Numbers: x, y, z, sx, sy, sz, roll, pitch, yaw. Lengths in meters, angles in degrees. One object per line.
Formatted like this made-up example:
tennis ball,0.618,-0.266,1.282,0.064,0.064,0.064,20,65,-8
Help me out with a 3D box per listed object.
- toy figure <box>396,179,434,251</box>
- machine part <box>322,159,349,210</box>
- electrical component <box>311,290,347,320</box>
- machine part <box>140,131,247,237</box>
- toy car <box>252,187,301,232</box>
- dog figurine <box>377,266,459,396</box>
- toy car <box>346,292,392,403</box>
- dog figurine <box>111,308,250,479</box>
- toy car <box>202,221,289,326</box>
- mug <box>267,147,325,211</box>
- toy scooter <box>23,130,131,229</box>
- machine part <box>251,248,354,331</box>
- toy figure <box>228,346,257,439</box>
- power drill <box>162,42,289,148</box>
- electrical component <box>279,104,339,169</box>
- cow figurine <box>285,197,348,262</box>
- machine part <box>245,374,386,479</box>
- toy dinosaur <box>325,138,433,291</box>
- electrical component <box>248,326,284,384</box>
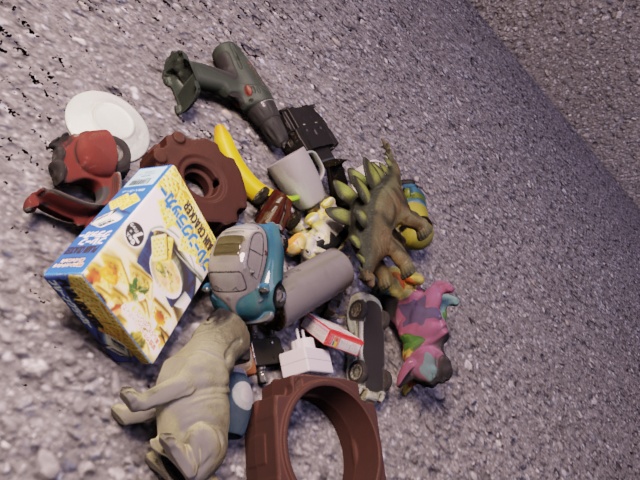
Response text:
toy figure,0.207,-0.059,1.213,0.082,0.089,0.180,22,53,-26
machine part,0.035,-0.094,1.082,0.084,0.039,0.138,-15,101,-44
electrical component,0.014,0.097,0.959,0.078,0.045,0.102,10,50,-6
machine part,-0.198,-0.087,0.860,0.179,0.056,0.179,25,50,-33
toy car,-0.094,-0.005,0.891,0.089,0.053,0.202,37,57,-17
dog figurine,0.171,0.175,1.013,0.219,0.192,0.108,-64,154,-21
toy car,0.084,0.189,0.955,0.073,0.056,0.202,26,50,-32
dog figurine,-0.131,0.192,0.665,0.190,0.121,0.172,-34,91,-40
toy car,-0.107,0.034,0.763,0.102,0.109,0.161,54,40,-58
mug,-0.033,-0.116,1.025,0.109,0.081,0.107,-37,104,-40
toy scooter,-0.322,-0.074,0.715,0.135,0.075,0.184,8,64,-44
machine part,-0.024,0.076,0.868,0.243,0.079,0.079,-26,84,-42
toy figure,-0.120,0.196,0.751,0.064,0.058,0.154,70,17,-52
power drill,-0.171,-0.269,0.990,0.207,0.086,0.232,-13,73,-44
electrical component,-0.027,-0.209,1.108,0.115,0.058,0.134,-27,84,-48
cow figurine,-0.004,-0.002,0.989,0.098,0.068,0.167,53,41,-13
machine part,-0.003,0.302,0.771,0.201,0.087,0.201,19,52,-37
toy dinosaur,0.118,-0.060,1.025,0.198,0.105,0.471,49,30,-14
electrical component,-0.083,0.173,0.826,0.063,0.021,0.094,7,60,-42
